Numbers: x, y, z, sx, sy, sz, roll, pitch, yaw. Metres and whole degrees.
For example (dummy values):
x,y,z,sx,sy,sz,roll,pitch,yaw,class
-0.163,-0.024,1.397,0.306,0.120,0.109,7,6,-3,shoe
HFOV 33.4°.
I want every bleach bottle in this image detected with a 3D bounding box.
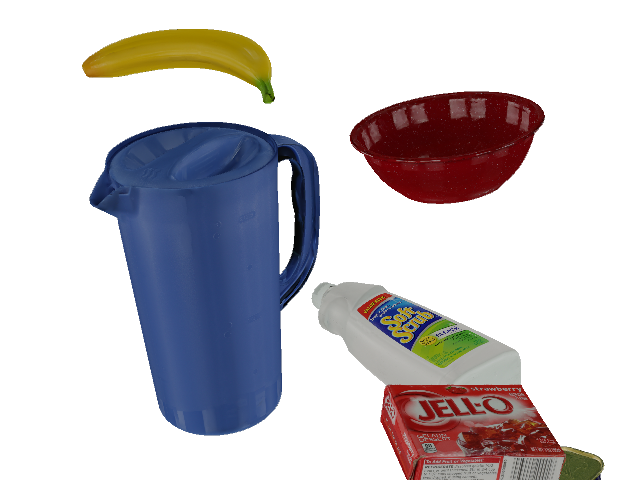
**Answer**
x,y,z,sx,sy,sz,roll,pitch,yaw,class
0.073,0.099,1.047,0.102,0.068,0.251,-22,31,-32,bleach bottle

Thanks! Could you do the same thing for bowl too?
x,y,z,sx,sy,sz,roll,pitch,yaw,class
0.108,-0.074,0.896,0.162,0.055,0.162,-9,25,4,bowl

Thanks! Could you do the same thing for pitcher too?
x,y,z,sx,sy,sz,roll,pitch,yaw,class
-0.083,0.031,0.874,0.149,0.243,0.145,3,29,13,pitcher

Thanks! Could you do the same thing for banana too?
x,y,z,sx,sy,sz,roll,pitch,yaw,class
-0.126,-0.171,1.001,0.198,0.037,0.069,9,45,18,banana

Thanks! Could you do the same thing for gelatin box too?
x,y,z,sx,sy,sz,roll,pitch,yaw,class
0.086,0.113,0.617,0.089,0.030,0.073,2,24,-12,gelatin box

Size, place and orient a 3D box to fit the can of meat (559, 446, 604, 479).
x,y,z,sx,sy,sz,roll,pitch,yaw,class
0.200,0.239,0.909,0.058,0.084,0.101,10,27,42,can of meat
